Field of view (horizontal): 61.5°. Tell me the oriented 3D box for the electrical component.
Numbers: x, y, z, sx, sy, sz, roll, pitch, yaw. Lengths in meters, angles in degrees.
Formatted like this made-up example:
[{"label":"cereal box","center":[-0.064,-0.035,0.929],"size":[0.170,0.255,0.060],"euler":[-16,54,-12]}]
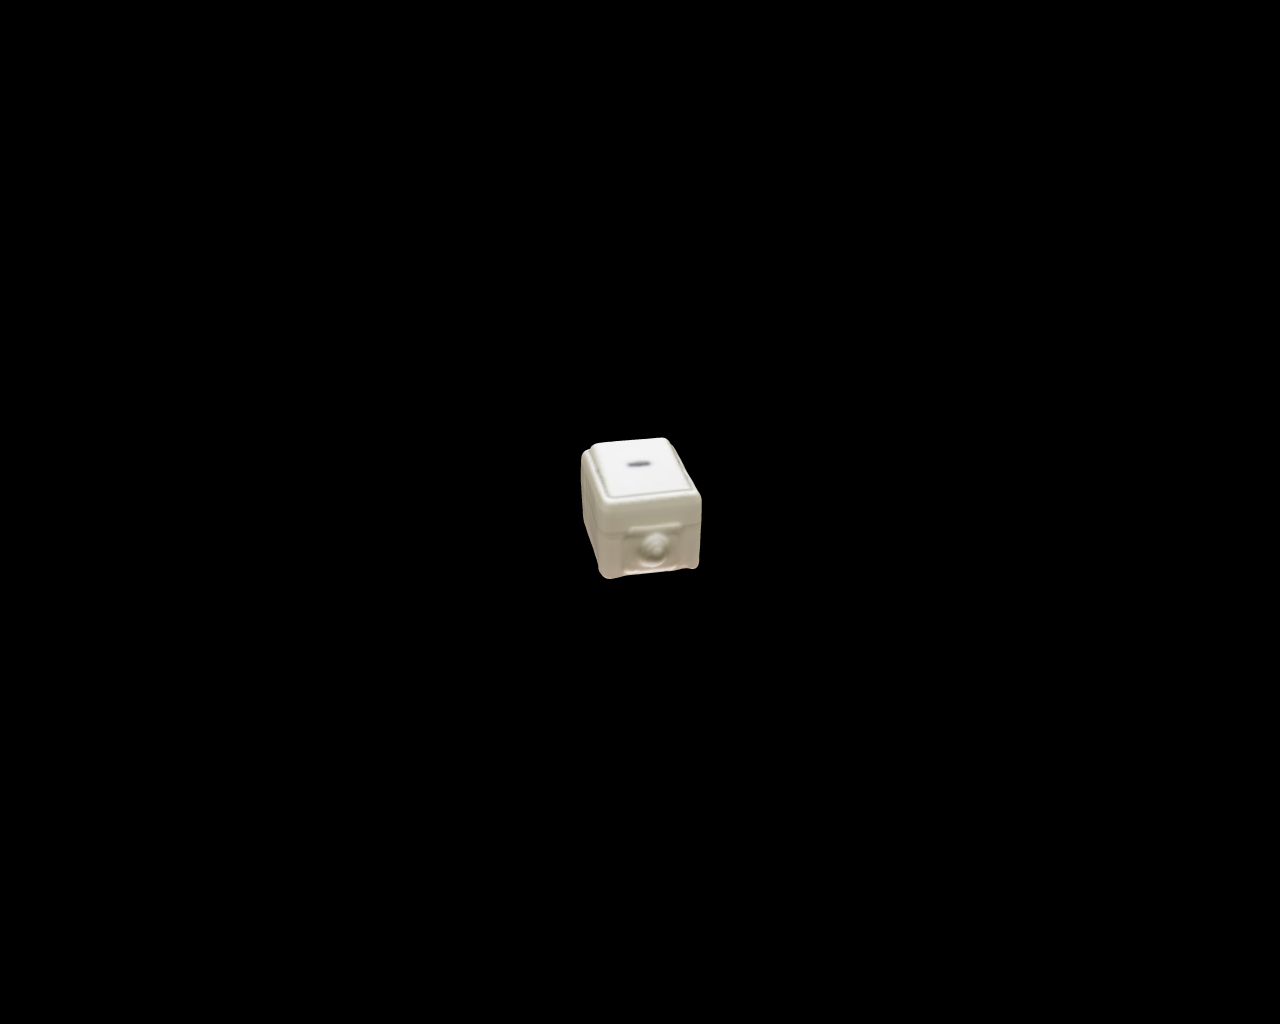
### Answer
[{"label":"electrical component","center":[0.001,-0.003,0.650],"size":[0.062,0.061,0.096],"euler":[-5,29,-10]}]
